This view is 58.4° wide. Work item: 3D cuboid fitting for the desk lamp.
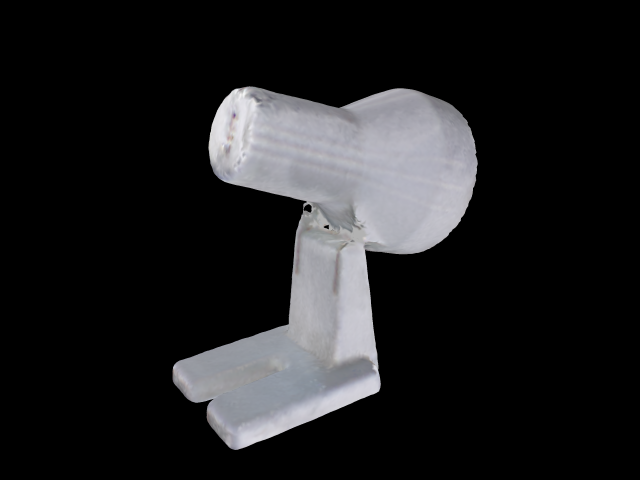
[{"bbox_3d":[0.004,0.001,0.400,0.204,0.214,0.117,-13,22,-35],"label":"desk lamp"}]
